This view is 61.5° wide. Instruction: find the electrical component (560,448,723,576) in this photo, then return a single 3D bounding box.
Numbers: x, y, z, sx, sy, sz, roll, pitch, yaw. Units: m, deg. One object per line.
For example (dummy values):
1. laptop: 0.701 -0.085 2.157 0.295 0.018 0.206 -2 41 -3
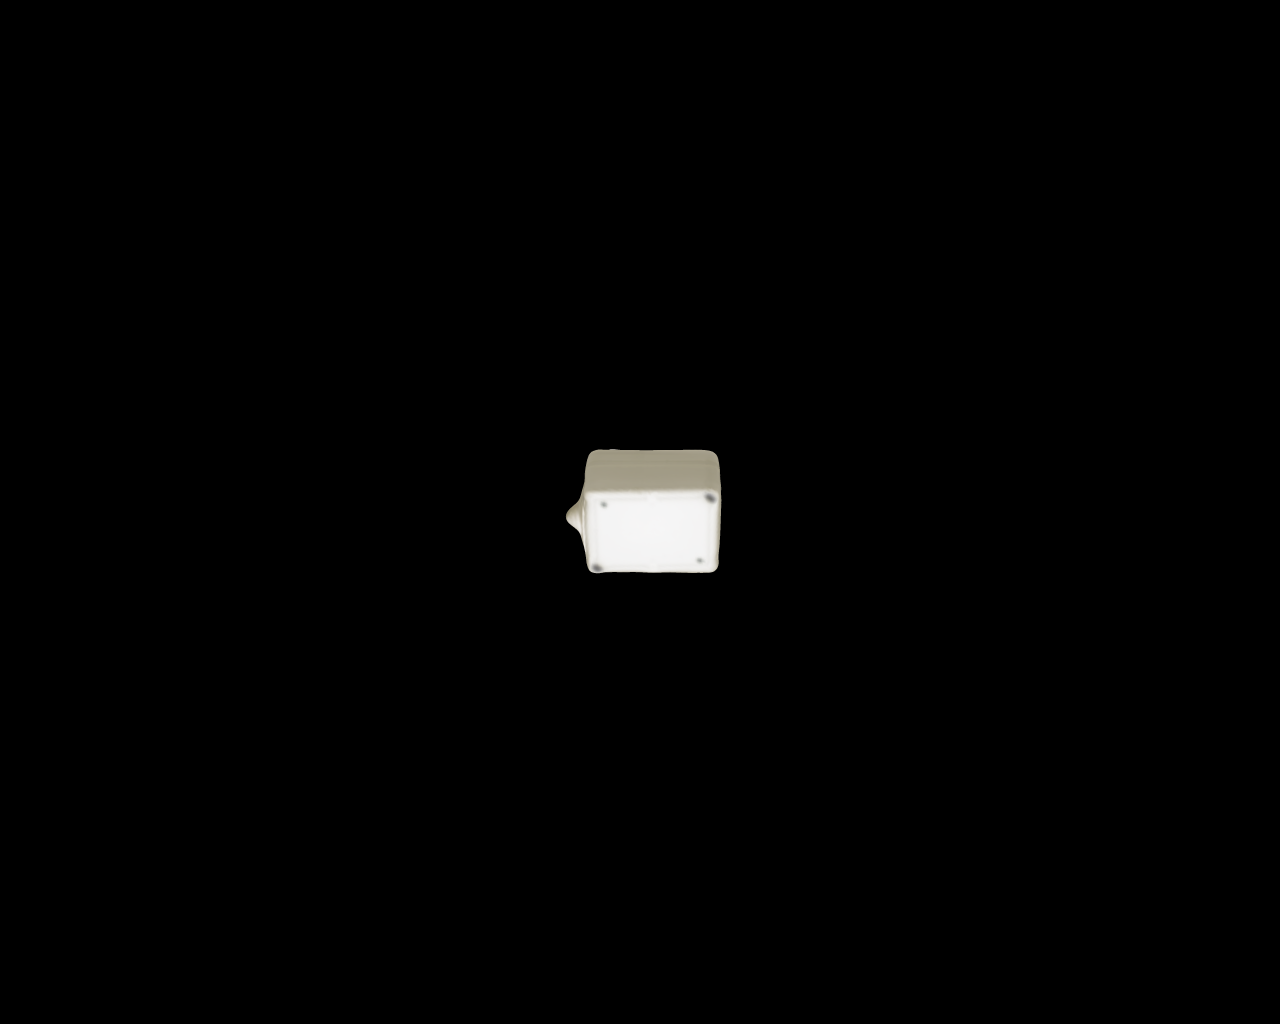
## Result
1. electrical component: 0.001 -0.003 0.650 0.096 0.061 0.061 0 32 0
